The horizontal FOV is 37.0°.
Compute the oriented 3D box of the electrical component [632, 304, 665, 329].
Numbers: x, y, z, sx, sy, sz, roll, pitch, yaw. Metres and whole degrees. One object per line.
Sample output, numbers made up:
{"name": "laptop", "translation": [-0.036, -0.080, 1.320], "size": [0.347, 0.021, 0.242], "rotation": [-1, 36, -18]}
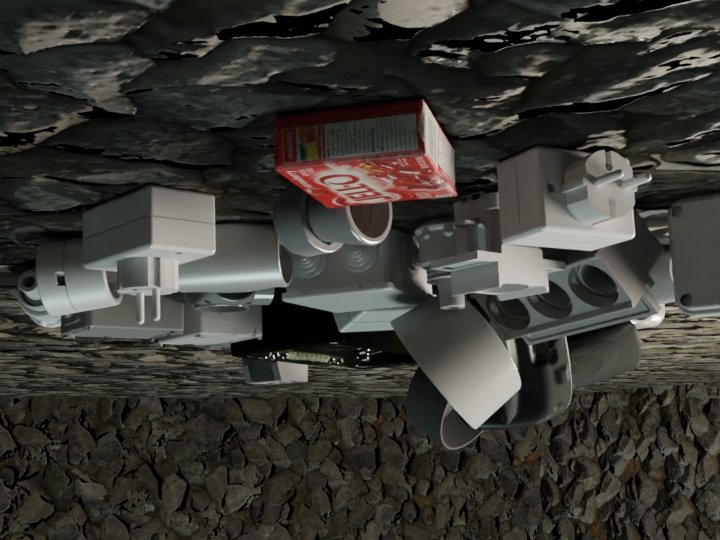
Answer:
{"name": "electrical component", "translation": [0.231, 0.026, 0.983], "size": [0.095, 0.053, 0.059], "rotation": [5, 168, -34]}

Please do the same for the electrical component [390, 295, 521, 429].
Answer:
{"name": "electrical component", "translation": [0.069, 0.065, 0.781], "size": [0.064, 0.099, 0.099], "rotation": [-35, 175, -10]}

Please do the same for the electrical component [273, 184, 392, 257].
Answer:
{"name": "electrical component", "translation": [-0.016, -0.032, 0.618], "size": [0.055, 0.045, 0.045], "rotation": [-9, 168, 38]}

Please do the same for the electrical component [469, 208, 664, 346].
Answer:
{"name": "electrical component", "translation": [0.143, 0.002, 0.743], "size": [0.121, 0.078, 0.063], "rotation": [-22, -159, 52]}

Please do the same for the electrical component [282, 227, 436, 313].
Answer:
{"name": "electrical component", "translation": [0.000, 0.000, 0.800], "size": [0.100, 0.048, 0.100], "rotation": [-7, 169, 26]}

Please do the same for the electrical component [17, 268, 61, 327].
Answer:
{"name": "electrical component", "translation": [-0.256, 0.018, 0.869], "size": [0.048, 0.048, 0.062], "rotation": [-3, 163, 5]}

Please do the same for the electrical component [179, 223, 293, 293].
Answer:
{"name": "electrical component", "translation": [-0.086, -0.005, 0.767], "size": [0.077, 0.043, 0.079], "rotation": [-4, 170, 9]}

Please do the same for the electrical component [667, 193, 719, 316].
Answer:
{"name": "electrical component", "translation": [0.262, -0.013, 0.695], "size": [0.113, 0.078, 0.057], "rotation": [-8, 171, 30]}

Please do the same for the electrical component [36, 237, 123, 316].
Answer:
{"name": "electrical component", "translation": [-0.198, 0.003, 0.765], "size": [0.047, 0.055, 0.055], "rotation": [-7, 170, 3]}

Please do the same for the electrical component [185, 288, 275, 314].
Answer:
{"name": "electrical component", "translation": [-0.091, 0.010, 0.849], "size": [0.079, 0.044, 0.077], "rotation": [2, 170, -21]}

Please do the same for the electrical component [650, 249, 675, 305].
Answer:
{"name": "electrical component", "translation": [0.253, 0.007, 0.912], "size": [0.043, 0.043, 0.081], "rotation": [2, 170, -24]}

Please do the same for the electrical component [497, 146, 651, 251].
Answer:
{"name": "electrical component", "translation": [0.123, -0.042, 0.584], "size": [0.066, 0.047, 0.077], "rotation": [4, 168, -28]}

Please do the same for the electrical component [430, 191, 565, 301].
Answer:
{"name": "electrical component", "translation": [0.088, -0.015, 0.683], "size": [0.081, 0.063, 0.042], "rotation": [7, 168, -40]}

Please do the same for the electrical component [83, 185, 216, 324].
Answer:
{"name": "electrical component", "translation": [-0.131, -0.005, 0.663], "size": [0.047, 0.075, 0.083], "rotation": [6, 167, -41]}

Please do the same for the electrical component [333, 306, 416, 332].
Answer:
{"name": "electrical component", "translation": [0.022, 0.012, 0.878], "size": [0.066, 0.047, 0.077], "rotation": [0, 151, -40]}

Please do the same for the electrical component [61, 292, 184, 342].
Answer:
{"name": "electrical component", "translation": [-0.194, 0.022, 0.849], "size": [0.096, 0.061, 0.062], "rotation": [5, 168, -35]}

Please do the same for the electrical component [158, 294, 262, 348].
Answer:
{"name": "electrical component", "translation": [-0.134, 0.033, 0.929], "size": [0.062, 0.061, 0.096], "rotation": [5, 168, -35]}

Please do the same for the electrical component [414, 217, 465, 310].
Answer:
{"name": "electrical component", "translation": [0.063, -0.004, 0.748], "size": [0.048, 0.062, 0.048], "rotation": [-2, 169, 0]}
